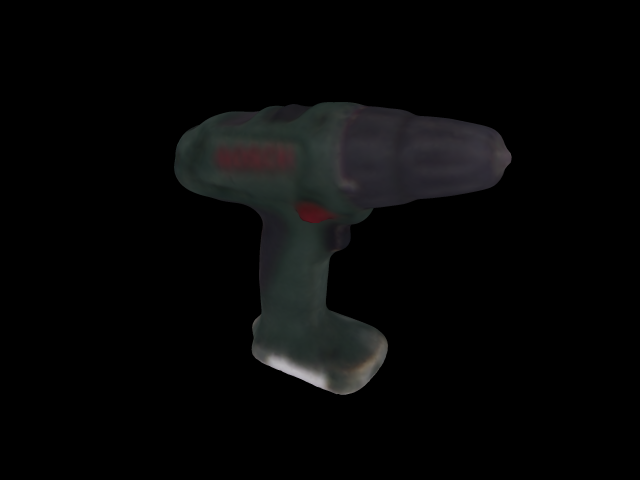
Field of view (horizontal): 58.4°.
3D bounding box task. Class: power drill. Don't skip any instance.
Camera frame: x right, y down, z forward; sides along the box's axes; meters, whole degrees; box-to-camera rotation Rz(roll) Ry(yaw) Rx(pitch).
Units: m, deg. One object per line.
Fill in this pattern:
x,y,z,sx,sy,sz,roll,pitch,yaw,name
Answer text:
0.004,0.001,0.400,0.228,0.208,0.076,17,36,25,power drill
